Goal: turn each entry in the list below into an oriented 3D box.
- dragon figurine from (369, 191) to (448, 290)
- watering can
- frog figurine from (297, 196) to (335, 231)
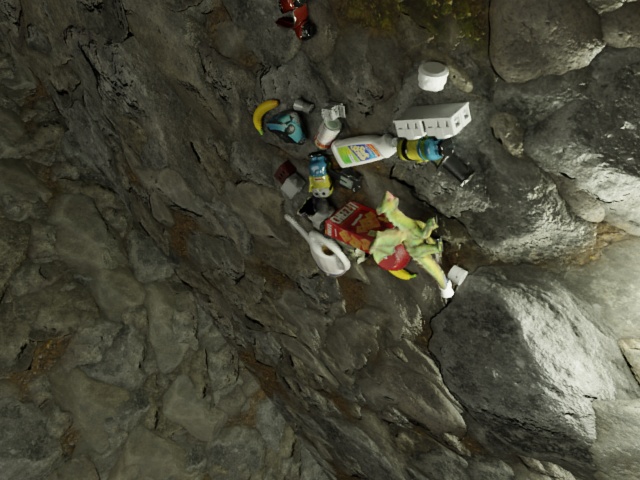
[{"bbox_3d":[0.285,0.021,1.718,0.242,0.125,0.403,-8,117,14],"label":"dragon figurine"},{"bbox_3d":[-0.002,0.028,2.101,0.352,0.105,0.219,36,160,30],"label":"watering can"},{"bbox_3d":[0.006,-0.102,2.031,0.136,0.125,0.158,-16,146,42],"label":"frog figurine"}]
